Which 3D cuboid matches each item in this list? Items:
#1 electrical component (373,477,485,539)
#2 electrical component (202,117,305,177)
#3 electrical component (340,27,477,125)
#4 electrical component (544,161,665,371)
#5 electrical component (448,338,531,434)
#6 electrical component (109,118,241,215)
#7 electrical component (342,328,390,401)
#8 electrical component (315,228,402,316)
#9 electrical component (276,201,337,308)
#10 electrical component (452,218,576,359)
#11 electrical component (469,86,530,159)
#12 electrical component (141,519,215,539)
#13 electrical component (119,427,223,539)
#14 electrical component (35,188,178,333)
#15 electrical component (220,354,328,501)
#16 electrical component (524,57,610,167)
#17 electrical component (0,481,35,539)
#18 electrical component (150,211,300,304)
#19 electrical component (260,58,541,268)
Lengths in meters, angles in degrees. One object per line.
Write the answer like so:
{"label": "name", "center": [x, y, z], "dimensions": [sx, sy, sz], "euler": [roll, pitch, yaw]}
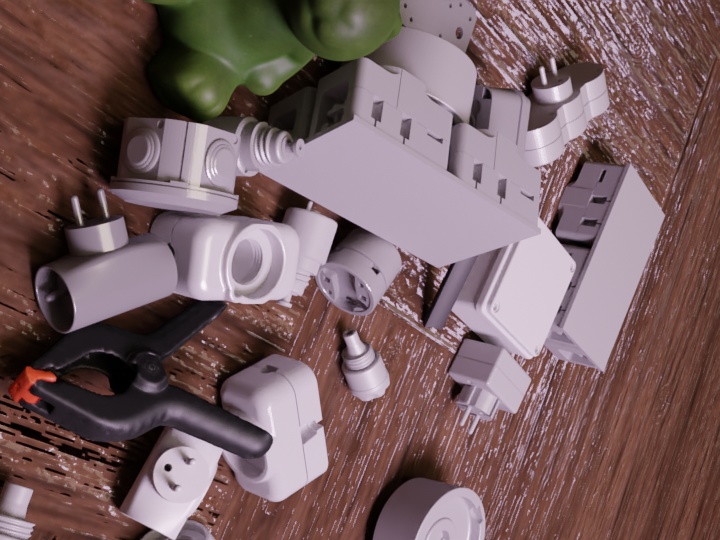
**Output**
{"label": "electrical component", "center": [0.056, 0.238, 0.960], "dimensions": [0.108, 0.060, 0.108], "euler": [-15, 110, -46]}
{"label": "electrical component", "center": [-0.074, -0.083, 0.725], "dimensions": [0.040, 0.078, 0.040], "euler": [-17, 109, -62]}
{"label": "electrical component", "center": [0.036, -0.143, 0.812], "dimensions": [0.108, 0.108, 0.060], "euler": [34, 68, -47]}
{"label": "electrical component", "center": [0.238, -0.006, 1.107], "dimensions": [0.105, 0.060, 0.186], "euler": [41, 68, -46]}
{"label": "electrical component", "center": [0.114, 0.116, 1.006], "dimensions": [0.065, 0.047, 0.076], "euler": [46, 65, -44]}
{"label": "electrical component", "center": [-0.115, -0.064, 0.678], "dimensions": [0.080, 0.080, 0.051], "euler": [9, 88, -49]}
{"label": "electrical component", "center": [0.001, 0.075, 0.878], "dimensions": [0.035, 0.035, 0.061], "euler": [-43, 126, -34]}
{"label": "electrical component", "center": [0.000, 0.000, 0.844], "dimensions": [0.047, 0.055, 0.055], "euler": [-51, 133, -33]}
{"label": "electrical component", "center": [-0.045, -0.011, 0.799], "dimensions": [0.040, 0.040, 0.078], "euler": [25, 81, -49]}
{"label": "electrical component", "center": [0.141, 0.011, 1.004], "dimensions": [0.109, 0.056, 0.108], "euler": [42, 68, -45]}
{"label": "electrical component", "center": [0.093, -0.098, 0.907], "dimensions": [0.057, 0.078, 0.113], "euler": [-1, 100, -47]}
{"label": "electrical component", "center": [-0.125, 0.213, 0.751], "dimensions": [0.078, 0.058, 0.057], "euler": [-33, 125, -39]}
{"label": "electrical component", "center": [-0.122, 0.138, 0.723], "dimensions": [0.044, 0.079, 0.077], "euler": [31, 73, -10]}
{"label": "electrical component", "center": [-0.160, -0.010, 0.666], "dimensions": [0.077, 0.043, 0.079], "euler": [-22, 107, -43]}
{"label": "electrical component", "center": [-0.066, 0.119, 0.797], "dimensions": [0.059, 0.054, 0.095], "euler": [-27, 119, -42]}
{"label": "electrical component", "center": [0.182, -0.162, 1.011], "dimensions": [0.138, 0.052, 0.073], "euler": [-43, 128, -34]}
{"label": "electrical component", "center": [-0.216, 0.159, 0.645], "dimensions": [0.048, 0.048, 0.062], "euler": [36, 65, -47]}
{"label": "electrical component", "center": [-0.089, -0.009, 0.735], "dimensions": [0.095, 0.059, 0.053], "euler": [1, 98, -49]}
{"label": "electrical component", "center": [0.033, -0.075, 0.784], "dimensions": [0.186, 0.105, 0.060], "euler": [27, 59, -35]}
